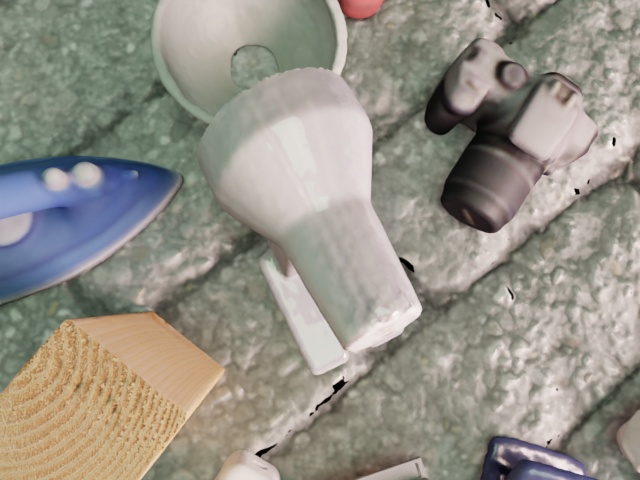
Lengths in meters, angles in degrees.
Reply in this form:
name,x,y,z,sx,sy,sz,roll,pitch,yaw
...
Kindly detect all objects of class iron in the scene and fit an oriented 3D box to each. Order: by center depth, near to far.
name,x,y,z,sx,sy,sz,roll,pitch,yaw
iron,-0.244,-0.023,0.452,0.258,0.141,0.119,-21,86,-6

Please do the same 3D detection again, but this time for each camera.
name,x,y,z,sx,sy,sz,roll,pitch,yaw
camera,0.157,-0.087,0.511,0.143,0.100,0.137,34,83,-1

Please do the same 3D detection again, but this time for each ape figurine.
name,x,y,z,sx,sy,sz,roll,pitch,yaw
ape figurine,0.037,-0.254,0.522,0.078,0.092,0.076,9,84,-3

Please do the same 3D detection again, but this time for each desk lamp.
name,x,y,z,sx,sy,sz,roll,pitch,yaw
desk lamp,0.004,0.002,0.434,0.118,0.213,0.203,-26,87,-6

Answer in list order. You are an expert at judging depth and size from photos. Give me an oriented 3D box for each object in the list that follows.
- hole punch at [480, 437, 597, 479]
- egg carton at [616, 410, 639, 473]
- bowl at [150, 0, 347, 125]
name,x,y,z,sx,sy,sz,roll,pitch,yaw
hole punch,0.194,0.235,0.488,0.108,0.091,0.101,17,83,-2
egg carton,0.349,0.177,0.517,0.150,0.069,0.107,-34,88,-7
bowl,-0.061,-0.167,0.515,0.167,0.074,0.167,0,84,-4
